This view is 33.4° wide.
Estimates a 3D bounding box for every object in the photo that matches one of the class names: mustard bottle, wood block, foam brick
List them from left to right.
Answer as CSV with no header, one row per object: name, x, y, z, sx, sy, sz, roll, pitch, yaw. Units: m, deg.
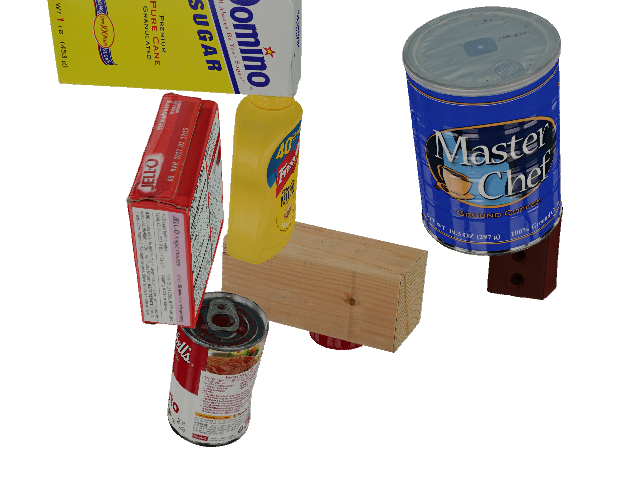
mustard bottle,-0.050,-0.078,0.995,0.058,0.192,0.096,18,39,15
wood block,0.002,0.044,1.174,0.206,0.091,0.090,13,25,21
foam brick,0.182,0.008,0.947,0.053,0.078,0.051,7,16,24

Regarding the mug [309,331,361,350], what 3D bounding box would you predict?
mug,0.037,0.093,1.390,0.117,0.081,0.093,19,28,30

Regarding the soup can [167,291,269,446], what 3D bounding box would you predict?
soup can,-0.080,0.099,0.821,0.068,0.102,0.068,8,34,-6

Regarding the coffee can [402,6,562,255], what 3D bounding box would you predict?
coffee can,0.115,-0.075,0.739,0.103,0.140,0.103,-7,40,6

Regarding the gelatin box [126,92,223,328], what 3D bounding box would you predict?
gelatin box,-0.068,-0.013,0.512,0.030,0.073,0.089,7,-42,3

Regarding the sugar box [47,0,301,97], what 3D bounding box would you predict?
sugar box,-0.103,-0.156,0.764,0.176,0.093,0.048,5,35,7
